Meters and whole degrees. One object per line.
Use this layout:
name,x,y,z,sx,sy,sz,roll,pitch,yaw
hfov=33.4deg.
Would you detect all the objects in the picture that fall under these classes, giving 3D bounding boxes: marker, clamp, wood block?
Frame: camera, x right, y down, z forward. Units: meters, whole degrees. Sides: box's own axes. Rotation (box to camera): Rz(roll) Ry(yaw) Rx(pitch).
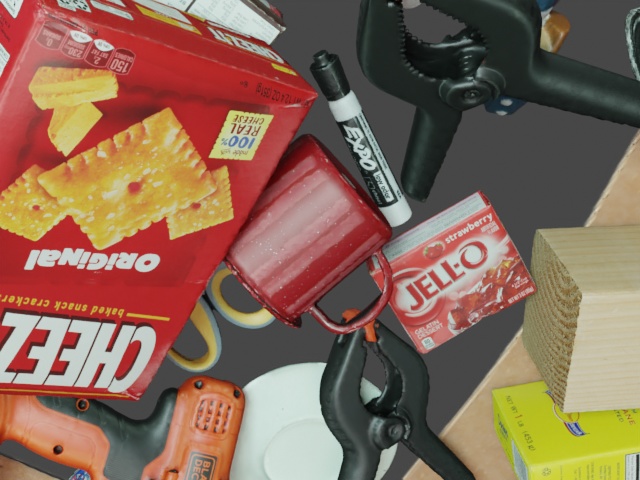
marker,0.025,-0.061,0.647,0.020,0.020,0.121,-25,117,5
clamp,0.073,-0.085,0.570,0.165,0.036,0.209,-22,146,31
clamp,0.052,0.127,0.725,0.120,0.039,0.171,-12,107,-29
wood block,0.247,0.045,0.691,0.206,0.090,0.091,-3,117,-7

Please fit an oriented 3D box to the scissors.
scissors,-0.086,-0.005,0.663,0.096,0.016,0.202,-15,118,-2

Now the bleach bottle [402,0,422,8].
bleach bottle,-0.061,-0.189,0.535,0.250,0.068,0.102,8,84,-10

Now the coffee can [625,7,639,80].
coffee can,0.261,-0.113,0.605,0.140,0.103,0.103,-24,117,5

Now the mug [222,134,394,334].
mug,-0.004,0.001,0.630,0.081,0.093,0.117,-40,83,7

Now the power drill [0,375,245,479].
power drill,-0.152,0.162,0.679,0.187,0.057,0.184,16,78,-14

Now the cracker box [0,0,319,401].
cracker box,-0.123,-0.019,0.544,0.163,0.072,0.214,12,117,-43

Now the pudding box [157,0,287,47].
pudding box,-0.088,-0.107,0.598,0.090,0.039,0.114,35,110,-24

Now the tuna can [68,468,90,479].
tuna can,-0.138,0.192,0.746,0.086,0.034,0.086,-3,117,-6

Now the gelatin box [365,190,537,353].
gelatin box,0.084,0.022,0.691,0.089,0.030,0.073,-30,115,7

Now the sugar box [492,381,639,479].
sugar box,0.215,0.126,0.726,0.176,0.093,0.048,-12,118,-2
